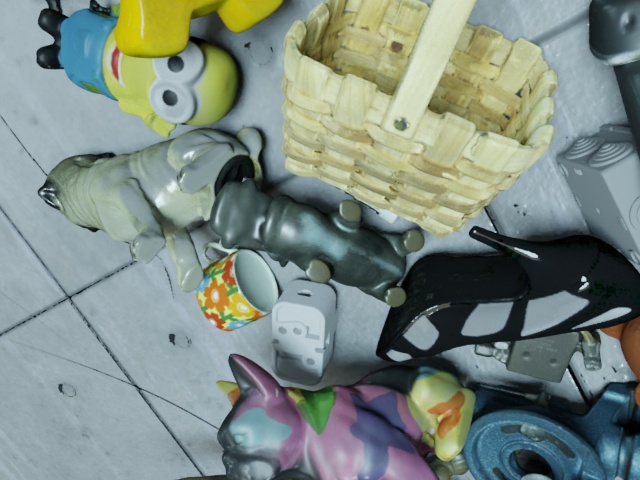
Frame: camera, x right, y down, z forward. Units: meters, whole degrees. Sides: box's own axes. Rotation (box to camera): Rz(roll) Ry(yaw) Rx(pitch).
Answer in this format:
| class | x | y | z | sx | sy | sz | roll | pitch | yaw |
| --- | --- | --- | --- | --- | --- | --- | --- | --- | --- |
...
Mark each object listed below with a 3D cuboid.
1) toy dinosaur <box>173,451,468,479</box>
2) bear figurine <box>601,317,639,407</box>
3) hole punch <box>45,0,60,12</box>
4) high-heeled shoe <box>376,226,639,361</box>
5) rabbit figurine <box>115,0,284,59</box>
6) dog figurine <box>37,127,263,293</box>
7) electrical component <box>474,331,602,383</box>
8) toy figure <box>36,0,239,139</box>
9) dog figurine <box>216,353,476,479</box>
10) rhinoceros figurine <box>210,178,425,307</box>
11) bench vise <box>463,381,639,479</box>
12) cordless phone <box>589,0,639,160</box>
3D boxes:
| class | x | y | z | sx | sy | sz | roll | pitch | yaw |
| --- | --- | --- | --- | --- | --- | --- | --- | --- | --- |
| toy dinosaur | 0.004 | 0.288 | 0.562 | 0.472 | 0.198 | 0.104 | 2 | 111 | 14 |
| bear figurine | 0.327 | 0.067 | 0.406 | 0.196 | 0.132 | 0.120 | -22 | 76 | 21 |
| hole punch | -0.236 | -0.263 | 0.444 | 0.116 | 0.092 | 0.142 | 1 | 117 | 21 |
| high-heeled shoe | 0.150 | 0.069 | 0.471 | 0.145 | 0.086 | 0.248 | 24 | 144 | -3 |
| rabbit figurine | -0.129 | -0.217 | 0.391 | 0.122 | 0.173 | 0.162 | -35 | 122 | -11 |
| dog figurine | -0.164 | -0.065 | 0.520 | 0.191 | 0.172 | 0.121 | 33 | 158 | 29 |
| electrical component | 0.204 | 0.096 | 0.498 | 0.102 | 0.045 | 0.078 | 18 | 116 | 9 |
| toy figure | -0.158 | -0.157 | 0.473 | 0.180 | 0.089 | 0.082 | 21 | 132 | 17 |
| dog figurine | 0.014 | 0.158 | 0.491 | 0.219 | 0.191 | 0.108 | 33 | 144 | 0 |
| rhinoceros figurine | -0.001 | -0.001 | 0.473 | 0.190 | 0.112 | 0.073 | 20 | 89 | -22 |
| bench vise | 0.213 | 0.211 | 0.450 | 0.224 | 0.240 | 0.128 | 20 | 123 | 25 |
| cordless phone | 0.250 | -0.105 | 0.316 | 0.147 | 0.088 | 0.184 | -12 | 69 | 23 |
